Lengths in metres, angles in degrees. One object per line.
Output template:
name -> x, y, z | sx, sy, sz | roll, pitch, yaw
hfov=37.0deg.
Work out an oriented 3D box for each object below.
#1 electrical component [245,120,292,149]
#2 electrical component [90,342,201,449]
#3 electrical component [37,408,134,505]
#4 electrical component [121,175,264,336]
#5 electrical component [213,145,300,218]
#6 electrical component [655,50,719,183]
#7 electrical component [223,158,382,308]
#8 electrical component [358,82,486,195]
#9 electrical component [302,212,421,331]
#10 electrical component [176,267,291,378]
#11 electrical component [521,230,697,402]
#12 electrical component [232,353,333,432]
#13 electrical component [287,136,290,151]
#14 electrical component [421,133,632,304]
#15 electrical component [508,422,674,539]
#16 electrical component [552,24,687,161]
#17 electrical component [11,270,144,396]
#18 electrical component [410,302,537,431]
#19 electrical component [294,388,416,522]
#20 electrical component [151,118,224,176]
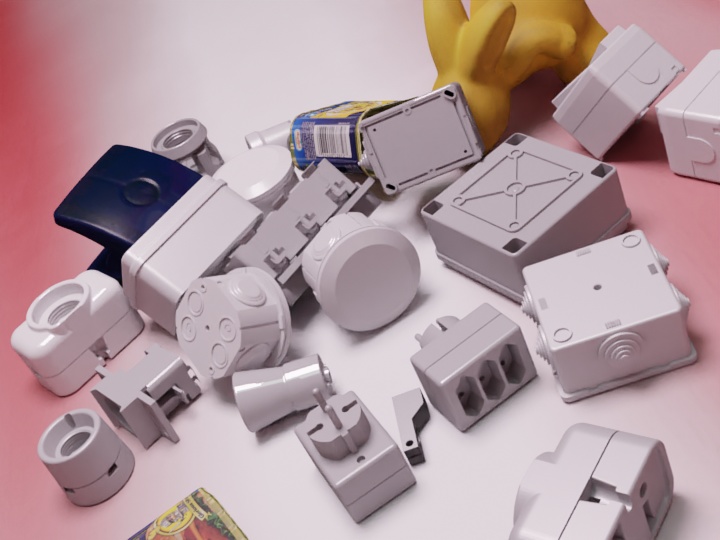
electrical component -> -0.080, -0.117, 1.016 | 0.046, 0.040, 0.040 | -24, 36, -7
electrical component -> -0.158, 0.091, 0.807 | 0.081, 0.042, 0.064 | 21, 54, 44
electrical component -> -0.198, 0.133, 0.774 | 0.055, 0.047, 0.055 | -16, 38, 13
electrical component -> -0.137, -0.013, 0.876 | 0.057, 0.078, 0.113 | 36, 62, 9
electrical component -> -0.089, -0.070, 0.953 | 0.080, 0.051, 0.080 | -16, 38, 13
electrical component -> 0.268, -0.118, 0.794 | 0.061, 0.061, 0.096 | 20, 56, 44
electrical component -> -0.048, -0.027, 0.857 | 0.121, 0.063, 0.078 | -50, 2, -29
electrical component -> 0.044, -0.102, 0.846 | 0.096, 0.061, 0.061 | -21, 8, 13
electrical component -> 0.000, 0.000, 0.794 | 0.080, 0.080, 0.051 | -32, 32, -9
electrical component -> -0.093, 0.039, 0.792 | 0.080, 0.080, 0.051 | 14, 15, 41
electrical component -> 0.158, 0.027, 0.694 | 0.100, 0.048, 0.099 | -19, 38, 8
electrical component -> -0.052, 0.084, 0.756 | 0.065, 0.044, 0.044 | -18, 37, 3
electrical component -> -0.030, -0.124, 0.994 | 0.044, 0.044, 0.065 | 18, 50, 43
electrical component -> 0.121, -0.039, 0.789 | 0.109, 0.056, 0.109 | -39, 39, -17
electrical component -> 0.123, 0.133, 0.583 | 0.059, 0.053, 0.095 | 9, 49, 37
electrical component -> 0.194, -0.136, 0.836 | 0.061, 0.096, 0.062 | 44, 67, 6
electrical component -> -0.235, 0.048, 0.889 | 0.054, 0.059, 0.095 | 20, 56, 44
electrical component -> 0.065, 0.055, 0.715 | 0.066, 0.047, 0.077 | -35, 38, -13
electrical component -> -0.010, 0.105, 0.675 | 0.047, 0.076, 0.065 | -33, 38, -9
electrical component -> -0.166, -0.109, 1.041 | 0.058, 0.057, 0.078 | -23, 37, 4
